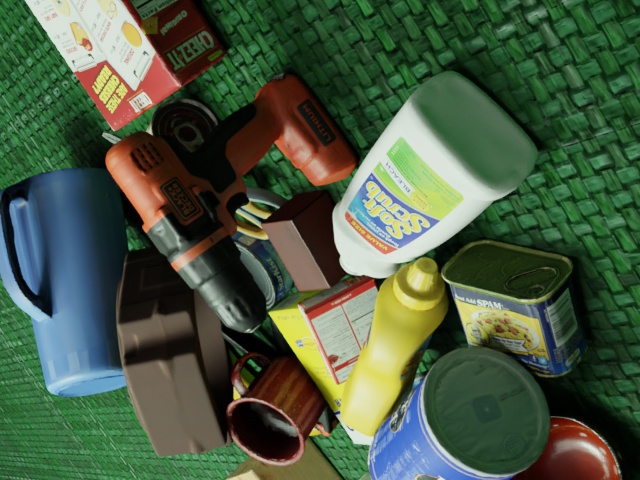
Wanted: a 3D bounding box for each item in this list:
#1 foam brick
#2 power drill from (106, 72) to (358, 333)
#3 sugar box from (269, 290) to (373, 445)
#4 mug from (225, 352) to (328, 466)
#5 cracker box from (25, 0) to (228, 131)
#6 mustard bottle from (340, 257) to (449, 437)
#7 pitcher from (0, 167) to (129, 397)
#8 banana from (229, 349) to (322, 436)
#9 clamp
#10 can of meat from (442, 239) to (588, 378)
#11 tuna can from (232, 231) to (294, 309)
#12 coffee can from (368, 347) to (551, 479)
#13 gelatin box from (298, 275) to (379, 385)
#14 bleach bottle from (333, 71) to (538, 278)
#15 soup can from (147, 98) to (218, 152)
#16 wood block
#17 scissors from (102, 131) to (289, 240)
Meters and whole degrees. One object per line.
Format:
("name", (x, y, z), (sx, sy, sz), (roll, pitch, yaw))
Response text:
("foam brick", (-0.006, 0.001, 0.989), (0.053, 0.051, 0.078), (-6, 118, 53))
("power drill", (-0.057, -0.040, 0.880), (0.184, 0.187, 0.057), (55, 147, -4))
("sugar box", (0.028, 0.131, 1.085), (0.094, 0.048, 0.176), (-12, 112, 56))
("mug", (-0.049, 0.168, 1.127), (0.093, 0.081, 0.117), (-31, 104, 41))
("cracker box", (-0.197, -0.223, 0.980), (0.213, 0.072, 0.164), (56, 149, -11))
("mustard bottle", (0.067, 0.081, 0.905), (0.058, 0.096, 0.192), (28, 140, 11))
("pitcher", (-0.279, 0.047, 1.200), (0.145, 0.149, 0.243), (119, 140, -70))
("banana", (-0.072, 0.183, 1.276), (0.198, 0.037, 0.070), (36, 147, 23))
("clamp", (-0.040, 0.146, 1.194), (0.120, 0.039, 0.171), (-3, 120, 54))
("can of meat", (0.154, 0.054, 0.834), (0.102, 0.057, 0.084), (14, 135, 44))
("tuna can", (-0.067, 0.028, 1.111), (0.086, 0.033, 0.086), (33, 144, 27))
("coffee can", (0.107, 0.160, 0.854), (0.103, 0.102, 0.140), (44, 148, 11))
("gelatin box", (0.029, 0.083, 1.005), (0.089, 0.073, 0.030), (66, 172, -26))
("bleach bottle", (0.072, -0.027, 0.850), (0.102, 0.068, 0.251), (47, 151, 7))
("soup can", (-0.144, -0.086, 1.057), (0.068, 0.068, 0.102), (48, 149, 5))
("wood block", (-0.008, 0.340, 1.308), (0.206, 0.090, 0.090), (51, 149, -1))
("scissors", (-0.102, -0.055, 1.004), (0.096, 0.016, 0.201), (-9, 146, 39))
